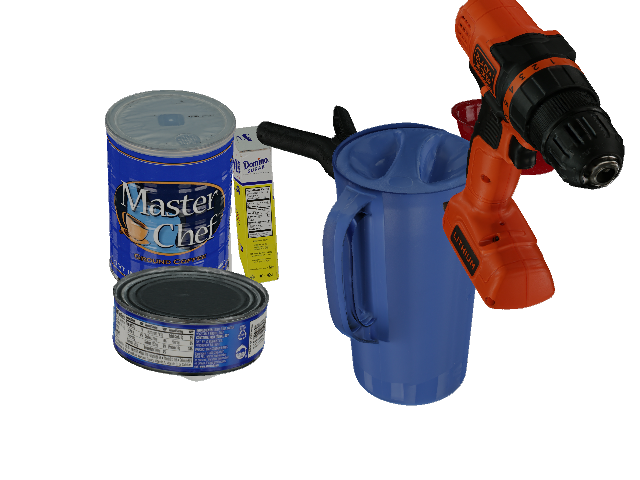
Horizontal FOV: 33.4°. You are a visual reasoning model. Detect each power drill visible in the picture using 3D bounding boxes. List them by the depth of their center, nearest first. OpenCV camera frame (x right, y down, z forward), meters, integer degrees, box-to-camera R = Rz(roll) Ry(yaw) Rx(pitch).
[{"bbox_3d":[0.133,-0.045,0.698,0.057,0.188,0.184,-8,43,-11],"label":"power drill"}]

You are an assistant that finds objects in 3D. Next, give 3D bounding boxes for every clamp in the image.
[{"bbox_3d":[0.014,-0.094,1.122,0.120,0.039,0.172,-17,36,-25],"label":"clamp"}]

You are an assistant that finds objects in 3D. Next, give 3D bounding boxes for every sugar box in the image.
[{"bbox_3d":[-0.083,-0.044,1.324,0.048,0.176,0.093,-9,24,-9],"label":"sugar box"}]

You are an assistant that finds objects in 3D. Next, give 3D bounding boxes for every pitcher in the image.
[{"bbox_3d":[0.073,0.030,0.954,0.149,0.243,0.145,-5,31,-3],"label":"pitcher"}]

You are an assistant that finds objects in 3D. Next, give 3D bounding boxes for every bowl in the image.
[{"bbox_3d":[0.227,-0.116,1.227,0.162,0.055,0.162,4,23,-2],"label":"bowl"}]

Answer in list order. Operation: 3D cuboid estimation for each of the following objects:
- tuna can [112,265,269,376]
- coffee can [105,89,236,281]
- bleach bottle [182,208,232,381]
[{"bbox_3d":[-0.072,0.043,0.593,0.086,0.034,0.086,5,17,-2],"label":"tuna can"},{"bbox_3d":[-0.123,-0.039,0.877,0.103,0.140,0.103,4,34,-3],"label":"coffee can"},{"bbox_3d":[-0.138,0.019,1.126,0.103,0.251,0.067,25,32,38],"label":"bleach bottle"}]
